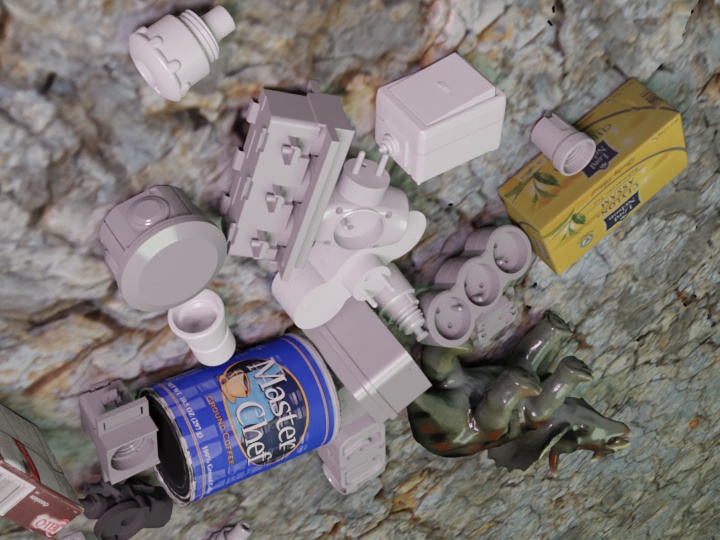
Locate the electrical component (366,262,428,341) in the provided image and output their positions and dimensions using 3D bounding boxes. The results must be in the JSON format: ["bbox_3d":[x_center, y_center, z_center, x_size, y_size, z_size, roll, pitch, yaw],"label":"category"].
[{"bbox_3d":[0.032,0.029,0.952,0.040,0.078,0.040,-34,163,-12],"label":"electrical component"}]

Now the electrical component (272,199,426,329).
[{"bbox_3d":[0.000,0.000,0.883,0.138,0.073,0.052,-41,147,0],"label":"electrical component"}]

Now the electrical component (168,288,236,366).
[{"bbox_3d":[-0.121,0.048,0.848,0.044,0.044,0.065,-34,151,-11],"label":"electrical component"}]

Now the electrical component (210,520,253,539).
[{"bbox_3d":[-0.134,0.286,1.110,0.043,0.043,0.062,14,118,-52],"label":"electrical component"}]

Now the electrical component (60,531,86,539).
[{"bbox_3d":[-0.263,0.273,0.964,0.066,0.048,0.055,-17,133,-33],"label":"electrical component"}]

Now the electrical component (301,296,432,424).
[{"bbox_3d":[0.001,0.069,0.928,0.057,0.113,0.078,-39,147,-2],"label":"electrical component"}]

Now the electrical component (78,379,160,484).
[{"bbox_3d":[-0.190,0.125,0.846,0.042,0.063,0.081,-21,142,-26],"label":"electrical component"}]

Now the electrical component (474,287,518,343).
[{"bbox_3d":[0.116,0.032,1.048,0.081,0.063,0.042,-36,146,-7],"label":"electrical component"}]

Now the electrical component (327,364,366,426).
[{"bbox_3d":[-0.015,0.103,1.010,0.080,0.051,0.080,-26,145,-21],"label":"electrical component"}]

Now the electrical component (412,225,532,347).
[{"bbox_3d":[0.094,0.014,1.007,0.138,0.074,0.052,-47,110,-20],"label":"electrical component"}]

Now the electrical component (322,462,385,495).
[{"bbox_3d":[-0.006,0.206,1.146,0.055,0.048,0.066,-33,147,-25],"label":"electrical component"}]

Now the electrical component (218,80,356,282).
[{"bbox_3d":[-0.056,-0.064,0.760,0.063,0.078,0.121,7,128,-22],"label":"electrical component"}]

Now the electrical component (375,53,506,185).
[{"bbox_3d":[0.055,-0.115,0.816,0.096,0.061,0.061,-26,144,-22],"label":"electrical component"}]

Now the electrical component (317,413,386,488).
[{"bbox_3d":[-0.012,0.165,1.077,0.054,0.059,0.095,-28,145,-20],"label":"electrical component"}]

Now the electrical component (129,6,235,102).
[{"bbox_3d":[-0.104,-0.135,0.649,0.062,0.048,0.048,-39,148,-15],"label":"electrical component"}]

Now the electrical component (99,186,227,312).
[{"bbox_3d":[-0.138,-0.014,0.748,0.080,0.051,0.080,-27,144,-21],"label":"electrical component"}]

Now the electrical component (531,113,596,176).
[{"bbox_3d":[0.180,-0.113,0.959,0.040,0.046,0.040,-26,145,-21],"label":"electrical component"}]

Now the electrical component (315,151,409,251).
[{"bbox_3d":[-0.001,-0.057,0.815,0.077,0.044,0.079,4,132,-22],"label":"electrical component"}]
